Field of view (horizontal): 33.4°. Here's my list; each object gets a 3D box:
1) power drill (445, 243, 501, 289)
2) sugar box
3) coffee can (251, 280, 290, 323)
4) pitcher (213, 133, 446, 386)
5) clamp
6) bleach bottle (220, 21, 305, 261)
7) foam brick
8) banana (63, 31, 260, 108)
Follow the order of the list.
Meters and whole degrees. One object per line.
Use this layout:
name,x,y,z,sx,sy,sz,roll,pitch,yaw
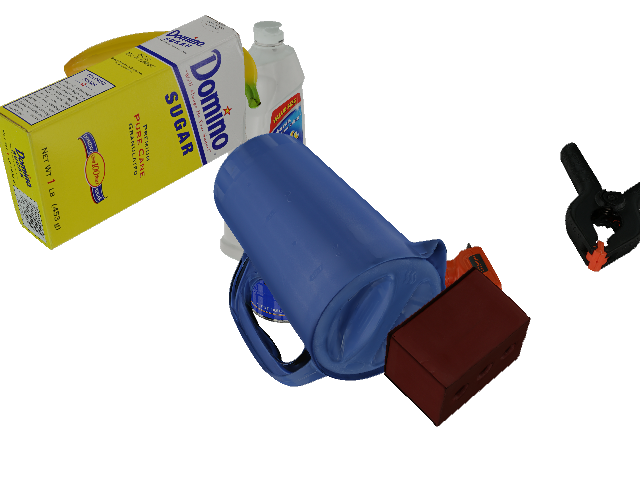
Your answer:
power drill,0.103,0.061,1.194,0.187,0.057,0.184,-4,28,-5
sugar box,-0.126,-0.075,0.713,0.175,0.093,0.048,-32,49,-33
coffee can,-0.042,0.022,1.391,0.103,0.140,0.103,1,26,-1
pitcher,-0.011,0.011,0.974,0.149,0.145,0.243,-9,38,-29
clamp,0.291,-0.040,1.114,0.120,0.039,0.171,18,45,21
bleach bottle,-0.061,-0.107,1.146,0.068,0.251,0.102,21,32,36
foam brick,0.085,0.066,0.669,0.078,0.051,0.053,-36,-29,-23
banana,-0.138,-0.165,0.981,0.198,0.037,0.069,9,46,17
